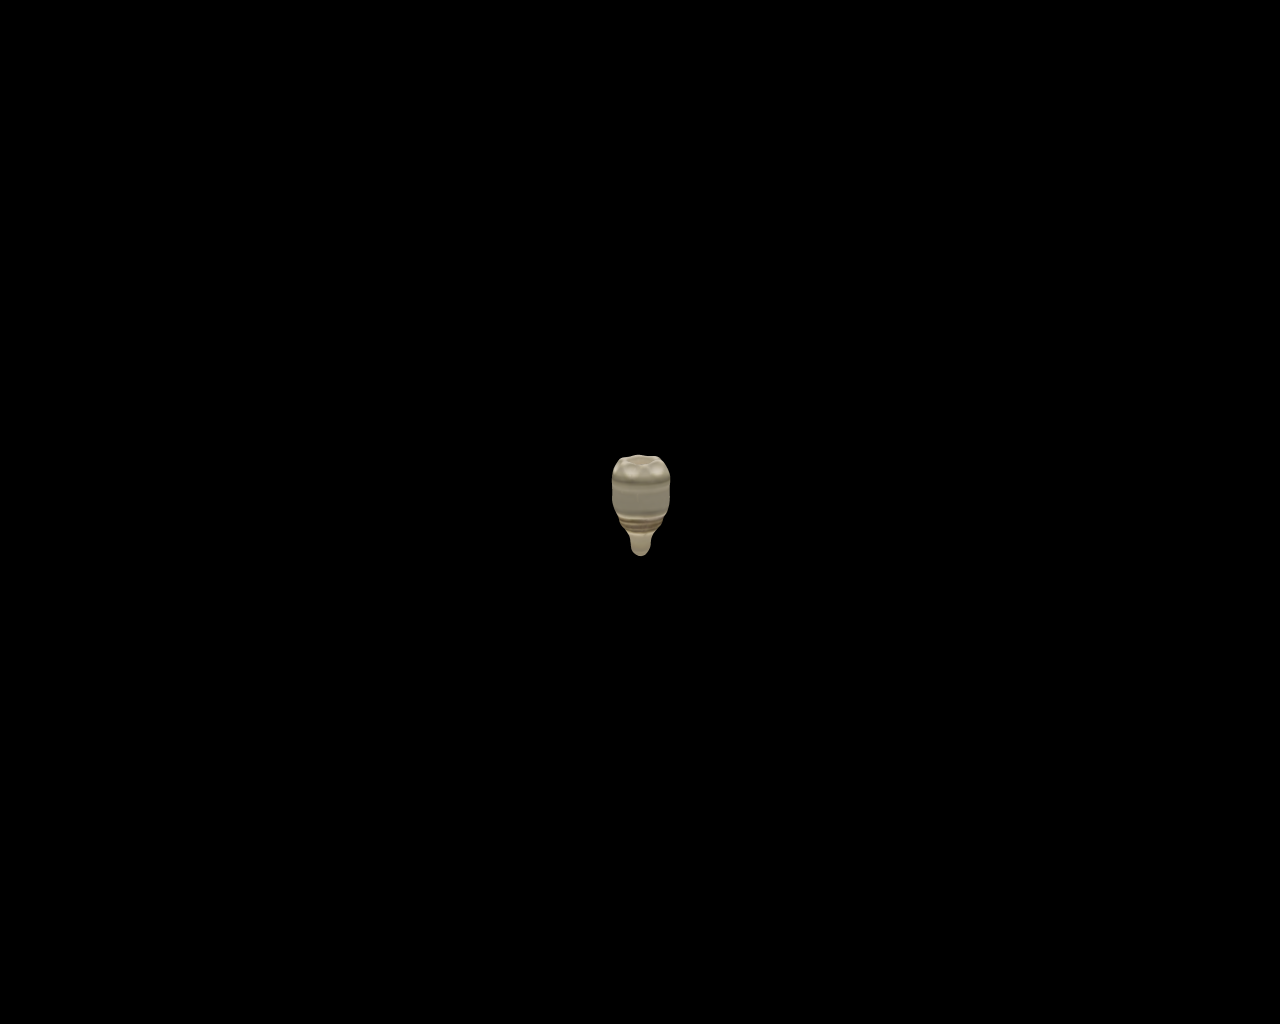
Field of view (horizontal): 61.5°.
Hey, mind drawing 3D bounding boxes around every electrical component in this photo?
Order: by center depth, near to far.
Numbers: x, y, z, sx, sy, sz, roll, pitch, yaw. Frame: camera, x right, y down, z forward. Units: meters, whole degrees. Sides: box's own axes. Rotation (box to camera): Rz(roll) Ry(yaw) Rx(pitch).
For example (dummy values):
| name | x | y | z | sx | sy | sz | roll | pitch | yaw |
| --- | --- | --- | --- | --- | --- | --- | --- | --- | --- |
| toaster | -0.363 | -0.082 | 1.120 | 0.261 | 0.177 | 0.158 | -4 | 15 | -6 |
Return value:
| name | x | y | z | sx | sy | sz | roll | pitch | yaw |
| --- | --- | --- | --- | --- | --- | --- | --- | --- | --- |
| electrical component | 0.001 | -0.003 | 0.650 | 0.035 | 0.061 | 0.035 | 0 | 14 | 0 |
